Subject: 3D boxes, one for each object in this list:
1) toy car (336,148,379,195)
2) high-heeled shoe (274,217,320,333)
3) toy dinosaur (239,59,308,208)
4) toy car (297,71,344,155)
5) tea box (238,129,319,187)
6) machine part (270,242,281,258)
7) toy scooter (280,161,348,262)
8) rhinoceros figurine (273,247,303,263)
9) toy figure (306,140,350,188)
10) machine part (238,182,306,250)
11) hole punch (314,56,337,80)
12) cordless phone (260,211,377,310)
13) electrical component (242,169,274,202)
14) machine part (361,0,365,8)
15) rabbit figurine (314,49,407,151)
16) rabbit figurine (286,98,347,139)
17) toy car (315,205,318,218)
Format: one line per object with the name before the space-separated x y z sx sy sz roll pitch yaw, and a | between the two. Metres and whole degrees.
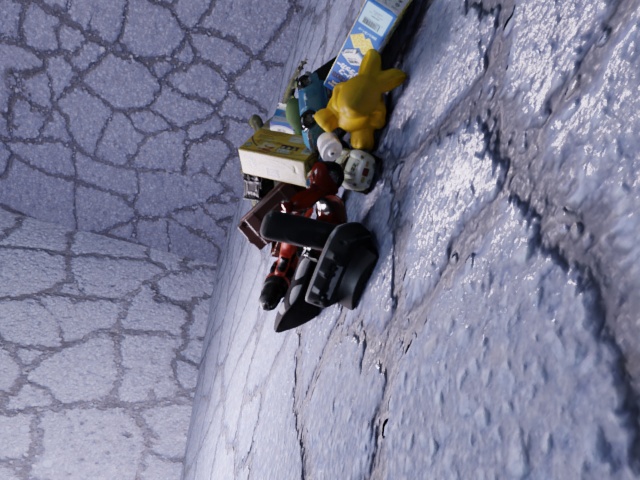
toy car | 0.059 -0.131 1.004 0.202 0.056 0.073 -137 63 -74
high-heeled shoe | -0.036 0.067 1.055 0.248 0.086 0.145 -44 49 31
toy dinosaur | -0.127 -0.283 1.524 0.199 0.105 0.470 41 122 53
toy car | 0.009 -0.260 1.090 0.109 0.103 0.161 77 -171 -75
tea box | -0.081 -0.183 1.180 0.098 0.170 0.068 -51 -34 -39
machine part | -0.088 -0.035 1.471 0.179 0.056 0.179 -165 90 -77
toy scooter | -0.007 -0.036 0.907 0.075 0.135 0.183 7 113 43
rhinoceros figurine | -0.057 0.031 1.264 0.190 0.073 0.112 139 133 -63
toy figure | 0.012 -0.146 1.123 0.154 0.058 0.064 -57 -35 -30
machine part | -0.095 -0.079 1.273 0.201 0.087 0.201 -42 6 8
hole punch | 0.046 -0.376 1.294 0.116 0.092 0.142 -29 35 28
cordless phone | -0.015 0.031 0.856 0.089 0.184 0.146 -111 38 -60
electrical component | -0.156 -0.176 1.396 0.115 0.058 0.134 -53 -31 -67
machine part | 0.144 -0.511 1.039 0.243 0.079 0.079 132 150 -59
rabbit figurine | 0.077 -0.240 0.934 0.162 0.122 0.173 -49 -2 9
rabbit figurine | -0.008 -0.279 1.236 0.170 0.121 0.159 13 108 44
toy car | -0.002 -0.003 1.110 0.089 0.053 0.202 -51 -20 -78
